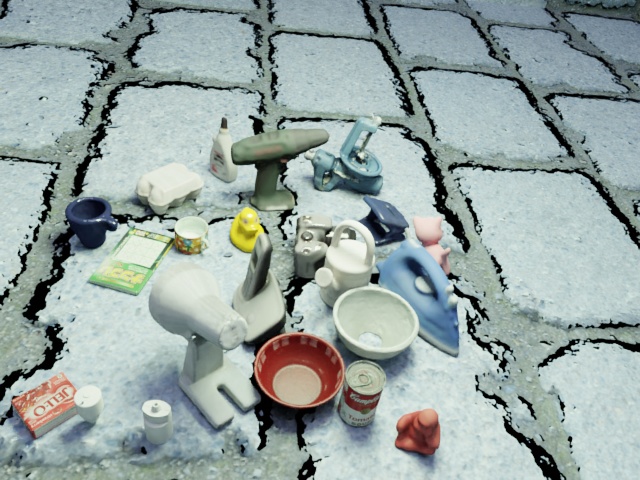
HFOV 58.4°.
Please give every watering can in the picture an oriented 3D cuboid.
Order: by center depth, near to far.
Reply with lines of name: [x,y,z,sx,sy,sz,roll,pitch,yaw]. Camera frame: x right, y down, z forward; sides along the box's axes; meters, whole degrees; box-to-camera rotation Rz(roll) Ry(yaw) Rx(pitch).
watering can: [0.057,0.049,1.156,0.100,0.194,0.173,16,41,8]

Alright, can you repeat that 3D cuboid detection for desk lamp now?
desk lamp: [-0.186,0.166,0.959,0.118,0.213,0.202,-28,53,-35]

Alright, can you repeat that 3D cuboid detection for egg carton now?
egg carton: [-0.360,-0.126,1.372,0.107,0.069,0.151,33,46,25]

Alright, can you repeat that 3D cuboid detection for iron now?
iron: [0.223,0.098,1.171,0.119,0.141,0.257,-14,46,-25]

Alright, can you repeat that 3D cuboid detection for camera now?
camera: [0.012,0.005,1.269,0.137,0.101,0.143,5,41,-5]

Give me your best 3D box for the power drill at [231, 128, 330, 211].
power drill: [-0.098,-0.173,1.370,0.230,0.208,0.075,-4,42,-15]

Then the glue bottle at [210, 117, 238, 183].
glue bottle: [-0.242,-0.231,1.436,0.078,0.173,0.037,28,44,21]

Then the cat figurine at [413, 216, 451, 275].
cat figurine: [0.257,0.003,1.305,0.067,0.118,0.127,-10,44,-21]

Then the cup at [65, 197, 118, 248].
cup: [-0.474,-0.027,1.216,0.117,0.095,0.092,21,42,14]

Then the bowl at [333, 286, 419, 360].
bowl: [0.102,0.173,1.113,0.167,0.075,0.167,6,41,-5]

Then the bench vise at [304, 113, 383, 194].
bench vise: [0.071,-0.214,1.441,0.208,0.220,0.121,-3,42,-14]

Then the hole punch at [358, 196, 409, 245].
hole punch: [0.155,-0.056,1.373,0.101,0.091,0.108,-13,45,-24]

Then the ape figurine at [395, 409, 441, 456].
ape figurine: [0.171,0.312,0.953,0.076,0.092,0.077,-20,49,-30]

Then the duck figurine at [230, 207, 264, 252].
duck figurine: [-0.163,-0.035,1.292,0.078,0.086,0.104,-10,44,-21]

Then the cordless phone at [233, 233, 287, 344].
cordless phone: [-0.110,0.091,1.081,0.094,0.185,0.147,-8,44,-19]
